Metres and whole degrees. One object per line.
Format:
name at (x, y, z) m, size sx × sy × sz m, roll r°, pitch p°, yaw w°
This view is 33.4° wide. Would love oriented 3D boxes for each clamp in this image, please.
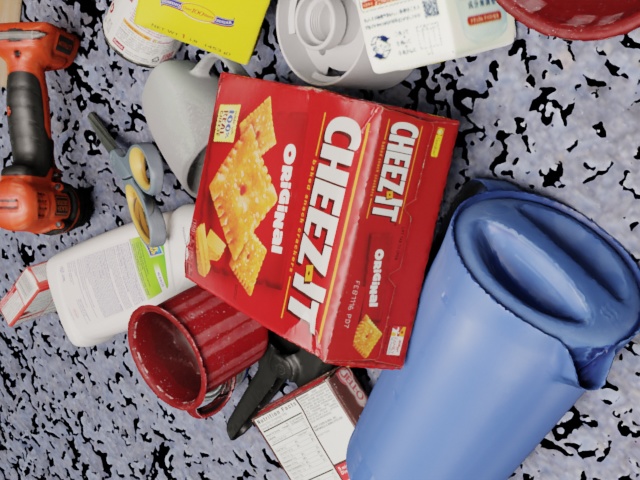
clamp at (-0.013, 0.109, 0.895) m, size 0.165 × 0.036 × 0.210 m, roll 20°, pitch 120°, yaw 32°

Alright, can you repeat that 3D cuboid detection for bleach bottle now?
bleach bottle at (-0.148, 0.030, 0.972) m, size 0.251 × 0.067 × 0.102 m, roll -15°, pitch 96°, yaw 42°

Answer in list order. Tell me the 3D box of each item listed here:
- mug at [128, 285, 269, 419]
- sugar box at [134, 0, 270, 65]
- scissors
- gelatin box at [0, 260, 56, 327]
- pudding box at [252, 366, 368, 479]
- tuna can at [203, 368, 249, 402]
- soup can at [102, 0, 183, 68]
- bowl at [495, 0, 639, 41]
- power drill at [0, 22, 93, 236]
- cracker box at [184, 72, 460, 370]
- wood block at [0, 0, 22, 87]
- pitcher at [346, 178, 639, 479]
mug at (-0.095, 0.091, 0.877) m, size 0.093 × 0.081 × 0.117 m, roll 11°, pitch 118°, yaw 41°
sugar box at (-0.068, -0.202, 0.729) m, size 0.093 × 0.048 × 0.176 m, roll 19°, pitch 149°, yaw -6°
scissors at (-0.171, -0.080, 0.934) m, size 0.202 × 0.016 × 0.096 m, roll 60°, pitch 147°, yaw 35°
gelatin box at (-0.278, 0.049, 1.089) m, size 0.089 × 0.073 × 0.030 m, roll -42°, pitch 75°, yaw 43°
pudding box at (0.011, 0.167, 0.854) m, size 0.090 × 0.039 × 0.113 m, roll -32°, pitch 88°, yaw 35°
tuna can at (-0.105, 0.102, 0.977) m, size 0.086 × 0.033 × 0.086 m, roll 16°, pitch 116°, yaw 37°
soup can at (-0.127, -0.197, 0.864) m, size 0.068 × 0.068 × 0.102 m, roll 54°, pitch 133°, yaw 14°
bowl at (0.161, -0.198, 0.609) m, size 0.162 × 0.055 × 0.162 m, roll 17°, pitch 116°, yaw 37°
power drill at (-0.251, -0.098, 0.978) m, size 0.057 × 0.184 × 0.187 m, roll -2°, pitch 91°, yaw 4°
cracker box at (-0.012, -0.022, 0.737) m, size 0.214 × 0.072 × 0.164 m, roll 24°, pitch 104°, yaw 56°
wood block at (-0.347, -0.254, 1.028) m, size 0.091 × 0.090 × 0.206 m, roll 34°, pitch 125°, yaw 28°
pitcher at (0.103, 0.086, 0.731) m, size 0.145 × 0.149 × 0.243 m, roll 33°, pitch 130°, yaw 10°
